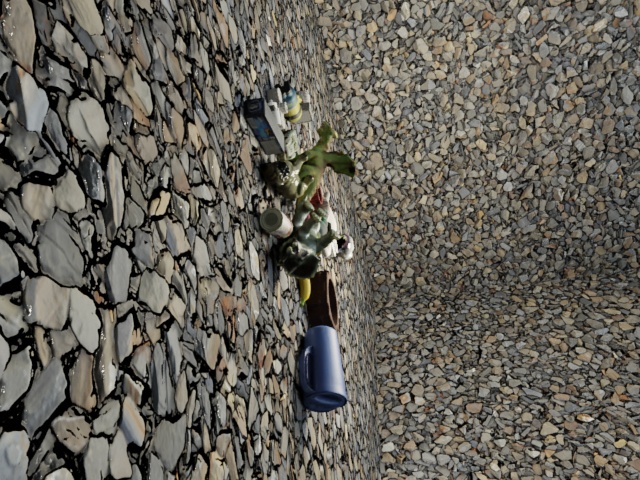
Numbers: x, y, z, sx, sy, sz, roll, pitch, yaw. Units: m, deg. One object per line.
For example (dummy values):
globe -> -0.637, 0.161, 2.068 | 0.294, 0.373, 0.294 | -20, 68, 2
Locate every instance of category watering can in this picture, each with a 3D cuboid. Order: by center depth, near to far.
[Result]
watering can -> 0.006, -0.104, 2.071 | 0.219, 0.104, 0.356 | 66, 18, -54

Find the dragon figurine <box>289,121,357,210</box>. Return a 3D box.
dragon figurine -> 0.012, -0.256, 1.874 | 0.120, 0.242, 0.418 | 73, 9, -63

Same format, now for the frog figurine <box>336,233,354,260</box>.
frog figurine -> 0.124, 0.042, 2.595 | 0.157, 0.122, 0.140 | 46, 15, -55
